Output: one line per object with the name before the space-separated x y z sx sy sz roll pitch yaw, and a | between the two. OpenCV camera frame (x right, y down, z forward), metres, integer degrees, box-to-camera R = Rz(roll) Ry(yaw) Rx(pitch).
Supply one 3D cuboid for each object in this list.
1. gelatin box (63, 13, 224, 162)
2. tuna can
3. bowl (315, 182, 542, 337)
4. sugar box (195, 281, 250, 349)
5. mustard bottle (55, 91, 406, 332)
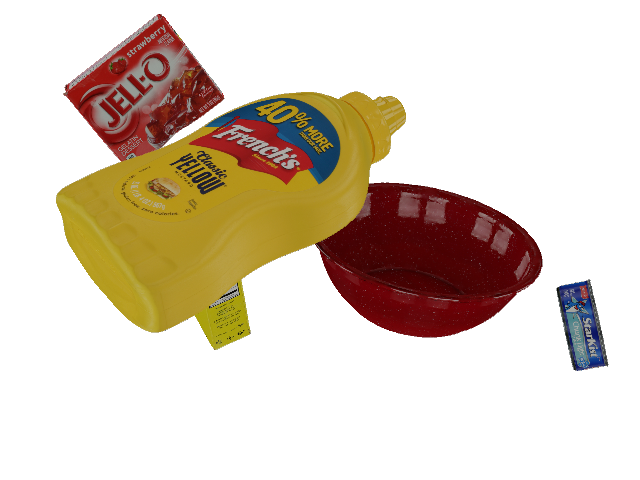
gelatin box | -0.125 -0.105 0.759 0.089 0.073 0.030 -37 22 2
tuna can | 0.254 0.083 1.038 0.034 0.086 0.086 -12 -3 13
bowl | 0.067 0.019 0.737 0.162 0.055 0.162 7 29 -4
sugar box | -0.108 0.010 0.961 0.048 0.176 0.093 -26 51 -14
mustard bottle | -0.033 -0.030 0.560 0.191 0.058 0.096 -29 47 -25
